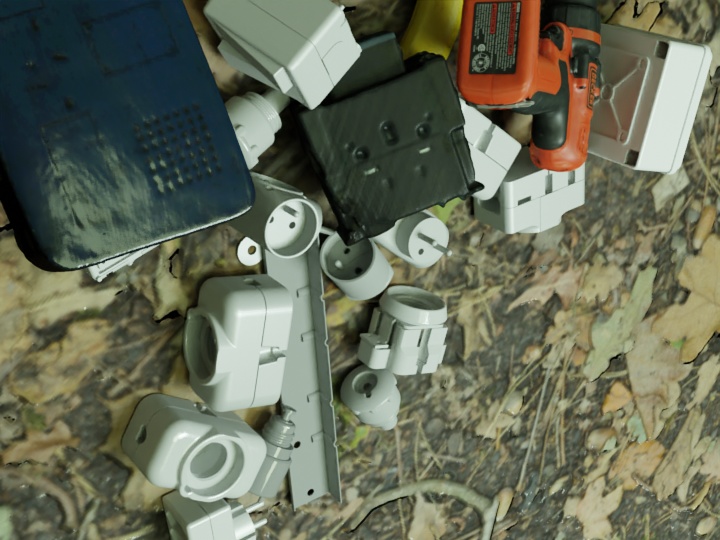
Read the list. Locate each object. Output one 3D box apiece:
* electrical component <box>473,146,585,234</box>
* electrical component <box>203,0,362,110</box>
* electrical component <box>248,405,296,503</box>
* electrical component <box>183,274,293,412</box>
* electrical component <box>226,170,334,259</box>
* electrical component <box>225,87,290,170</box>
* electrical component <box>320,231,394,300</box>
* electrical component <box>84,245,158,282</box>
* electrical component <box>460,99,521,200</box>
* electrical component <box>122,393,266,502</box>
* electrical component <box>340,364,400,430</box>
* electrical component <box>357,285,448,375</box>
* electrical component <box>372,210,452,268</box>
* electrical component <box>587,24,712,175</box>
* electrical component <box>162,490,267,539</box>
[{"bbox_3d":[0.145,-0.069,0.923,0.089,0.050,0.055,-22,122,-28],"label":"electrical component"},{"bbox_3d":[-0.058,-0.157,0.707,0.061,0.096,0.061,-51,160,-7],"label":"electrical component"},{"bbox_3d":[-0.073,0.146,0.864,0.040,0.040,0.078,21,97,-41],"label":"electrical component"},{"bbox_3d":[-0.093,0.054,0.799,0.059,0.054,0.095,-4,112,-36],"label":"electrical component"},{"bbox_3d":[-0.054,-0.038,0.770,0.079,0.077,0.044,13,102,-40],"label":"electrical component"},{"bbox_3d":[-0.075,-0.103,0.747,0.062,0.048,0.048,-45,130,-21],"label":"electrical component"},{"bbox_3d":[0.000,0.000,0.842,0.043,0.043,0.081,-53,159,-5],"label":"electrical component"},{"bbox_3d":[-0.169,-0.044,0.696,0.062,0.061,0.096,-34,133,-22],"label":"electrical component"},{"bbox_3d":[0.075,-0.097,0.854,0.095,0.054,0.059,28,92,-41],"label":"electrical component"},{"bbox_3d":[-0.122,0.135,0.810,0.095,0.059,0.053,21,97,-41],"label":"electrical component"},{"bbox_3d":[0.014,0.113,0.913,0.048,0.048,0.062,-42,136,-14],"label":"electrical component"},{"bbox_3d":[0.040,0.049,0.894,0.078,0.058,0.057,-1,114,-36],"label":"electrical component"},{"bbox_3d":[0.041,-0.030,0.843,0.077,0.079,0.043,30,91,-41],"label":"electrical component"},{"bbox_3d":[0.228,-0.147,0.910,0.056,0.109,0.108,0,110,-34],"label":"electrical component"},{"bbox_3d":[-0.109,0.209,0.862,0.076,0.047,0.083,-22,122,-28],"label":"electrical component"}]
